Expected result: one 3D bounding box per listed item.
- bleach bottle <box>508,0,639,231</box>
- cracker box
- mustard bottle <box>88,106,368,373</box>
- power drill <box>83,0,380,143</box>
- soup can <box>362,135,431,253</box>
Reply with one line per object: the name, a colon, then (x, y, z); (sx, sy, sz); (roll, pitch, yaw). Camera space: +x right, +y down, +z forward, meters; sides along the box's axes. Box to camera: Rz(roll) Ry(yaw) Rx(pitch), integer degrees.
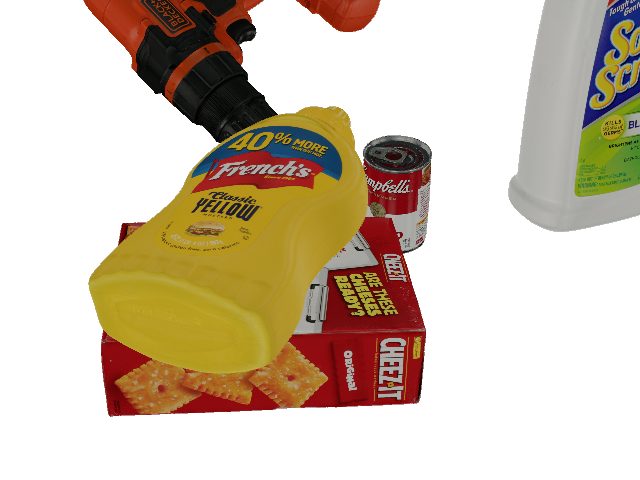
bleach bottle: (0.173, -0.134, 0.648); (0.102, 0.251, 0.068); (-12, 31, -17)
cracker box: (-0.043, 0.051, 0.775); (0.213, 0.072, 0.164); (-1, 29, -5)
mustard bottle: (-0.029, -0.015, 0.550); (0.096, 0.058, 0.191); (8, 38, 24)
power drill: (-0.044, -0.152, 0.747); (0.187, 0.184, 0.057); (-35, -14, -35)
soup can: (0.076, -0.046, 1.079); (0.068, 0.102, 0.068); (0, 37, 0)
